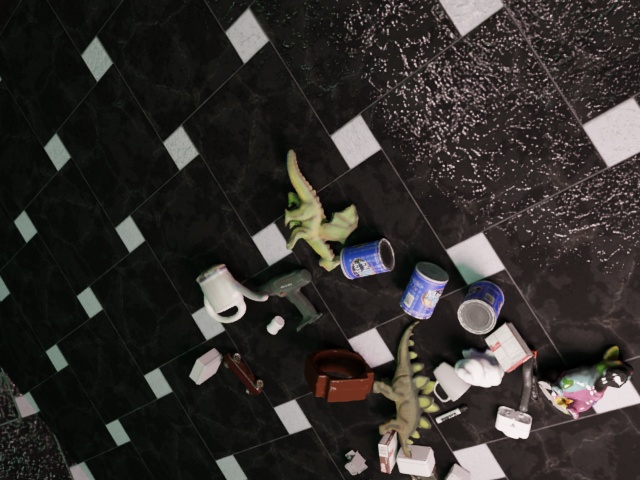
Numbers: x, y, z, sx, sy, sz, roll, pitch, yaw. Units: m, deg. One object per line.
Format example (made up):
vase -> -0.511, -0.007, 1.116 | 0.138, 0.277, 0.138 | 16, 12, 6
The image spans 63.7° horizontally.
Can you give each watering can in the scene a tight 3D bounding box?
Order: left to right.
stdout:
watering can -> -0.337, 0.185, 1.904 | 0.343, 0.105, 0.224 | -30, 90, 40

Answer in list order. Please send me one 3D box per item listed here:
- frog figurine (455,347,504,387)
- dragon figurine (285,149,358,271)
frog figurine -> 0.462, 0.389, 1.509 | 0.138, 0.161, 0.121 | 13, 113, 24
dragon figurine -> 0.005, -0.084, 1.668 | 0.243, 0.124, 0.404 | 4, 110, 9
